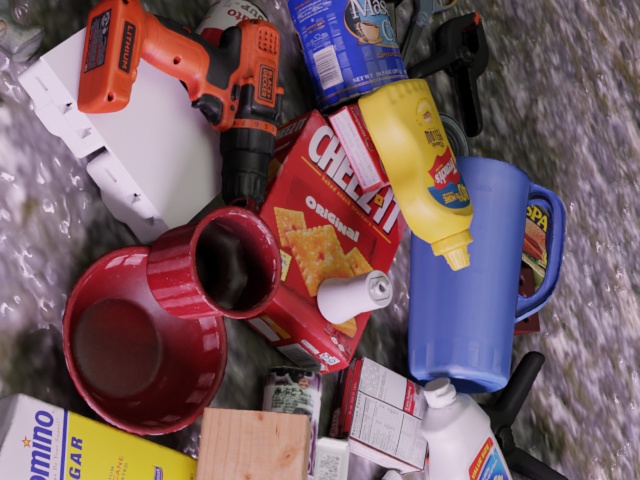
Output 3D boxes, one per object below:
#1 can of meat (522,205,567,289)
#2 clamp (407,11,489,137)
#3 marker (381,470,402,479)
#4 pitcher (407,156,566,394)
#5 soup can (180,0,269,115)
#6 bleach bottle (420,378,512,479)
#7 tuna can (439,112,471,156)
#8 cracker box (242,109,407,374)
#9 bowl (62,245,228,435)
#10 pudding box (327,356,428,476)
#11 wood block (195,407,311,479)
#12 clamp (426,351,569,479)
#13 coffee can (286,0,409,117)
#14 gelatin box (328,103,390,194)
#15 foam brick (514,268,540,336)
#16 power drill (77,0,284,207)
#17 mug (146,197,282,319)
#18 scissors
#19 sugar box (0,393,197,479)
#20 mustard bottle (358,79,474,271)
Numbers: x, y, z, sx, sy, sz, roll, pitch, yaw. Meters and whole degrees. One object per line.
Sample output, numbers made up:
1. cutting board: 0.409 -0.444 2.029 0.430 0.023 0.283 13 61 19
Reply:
1. can of meat: 0.245 0.000 1.299 0.102 0.058 0.084 39 58 -26
2. clamp: 0.174 -0.208 1.309 0.120 0.039 0.171 48 51 -22
3. marker: 0.043 0.275 1.062 0.120 0.020 0.020 -41 105 -41
4. pitcher: 0.168 0.040 1.162 0.144 0.149 0.243 20 68 -37
5. soup can: -0.096 -0.181 1.044 0.068 0.069 0.102 43 52 -24
6. bleach bottle: 0.155 0.262 1.103 0.102 0.068 0.251 -32 108 -37
7. tuna can: 0.137 -0.106 1.249 0.086 0.034 0.086 14 68 -38
8. cracker box: -0.007 0.001 1.064 0.164 0.072 0.213 43 52 -24
9. bowl: -0.159 0.088 0.915 0.161 0.055 0.162 14 69 -38
10. pudding box: 0.064 0.181 1.097 0.113 0.039 0.090 29 60 -30
11. wood block: -0.061 0.252 0.901 0.090 0.091 0.206 4 74 4
12. clamp: 0.201 0.214 1.205 0.209 0.036 0.164 -2 83 -39
13. coffee can: 0.029 -0.214 1.139 0.102 0.103 0.140 -15 87 -43
14. gelatin box: 0.056 -0.098 1.088 0.073 0.030 0.089 -24 87 -51
15. foam brick: 0.220 0.073 1.256 0.052 0.051 0.078 4 74 -41
16. power drill: -0.116 -0.124 0.933 0.187 0.058 0.184 14 73 -40
17. mug: -0.088 0.013 0.901 0.093 0.082 0.117 37 60 -29
18. scissors: 0.114 -0.287 1.296 0.096 0.016 0.201 52 50 -15
19. sugar box: -0.187 0.197 0.865 0.176 0.048 0.093 29 59 -33
20. mustard bottle: 0.105 -0.062 1.052 0.096 0.058 0.191 -17 85 -57
